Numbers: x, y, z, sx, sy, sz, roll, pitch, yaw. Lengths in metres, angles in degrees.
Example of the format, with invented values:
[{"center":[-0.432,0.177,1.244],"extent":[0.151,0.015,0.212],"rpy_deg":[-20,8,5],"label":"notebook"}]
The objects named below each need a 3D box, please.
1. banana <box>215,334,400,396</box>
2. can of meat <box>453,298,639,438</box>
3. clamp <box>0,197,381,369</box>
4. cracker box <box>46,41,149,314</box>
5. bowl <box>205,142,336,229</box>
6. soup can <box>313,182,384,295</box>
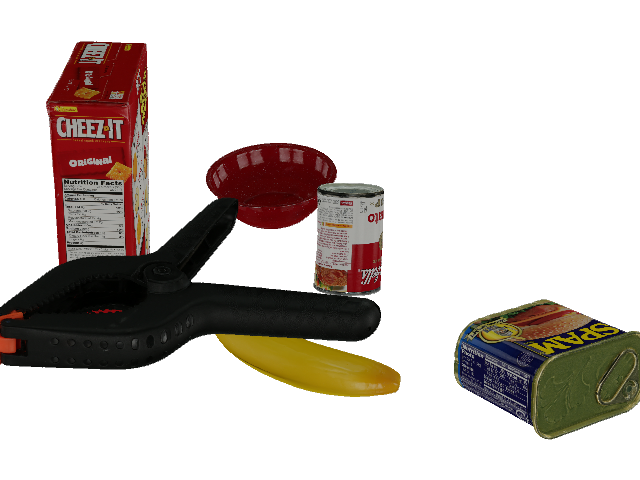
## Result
[{"center":[-0.028,0.082,0.841],"extent":[0.069,0.037,0.198],"rpy_deg":[-26,35,-34],"label":"banana"},{"center":[0.152,0.081,0.712],"extent":[0.101,0.057,0.084],"rpy_deg":[-12,20,-30],"label":"can of meat"},{"center":[-0.093,0.027,0.620],"extent":[0.209,0.036,0.165],"rpy_deg":[-10,31,-28],"label":"clamp"},{"center":[-0.188,-0.046,0.922],"extent":[0.072,0.214,0.164],"rpy_deg":[1,27,-5],"label":"cracker box"},{"center":[-0.060,-0.061,1.325],"extent":[0.162,0.055,0.162],"rpy_deg":[-2,33,1],"label":"bowl"},{"center":[0.028,-0.003,1.061],"extent":[0.068,0.102,0.068],"rpy_deg":[2,12,-1],"label":"soup can"}]
